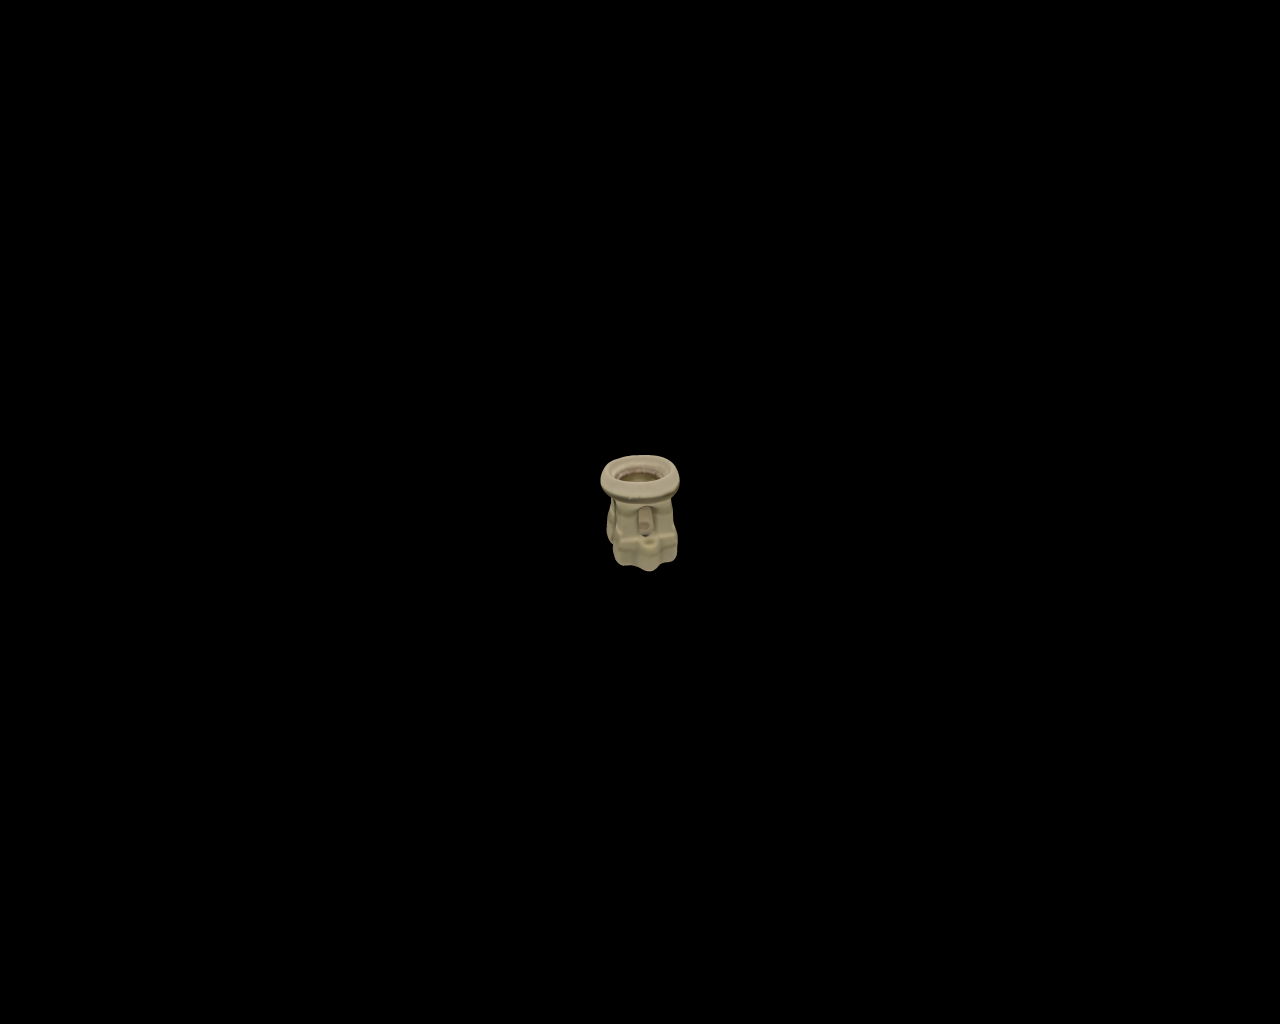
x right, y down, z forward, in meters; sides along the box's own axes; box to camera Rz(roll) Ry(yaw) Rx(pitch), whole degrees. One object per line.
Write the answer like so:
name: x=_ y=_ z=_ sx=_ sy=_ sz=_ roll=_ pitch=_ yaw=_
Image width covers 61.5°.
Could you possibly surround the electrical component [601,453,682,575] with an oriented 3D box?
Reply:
electrical component: x=0.001 y=-0.003 z=0.650 sx=0.048 sy=0.055 sz=0.066 roll=-5 pitch=29 yaw=-10
